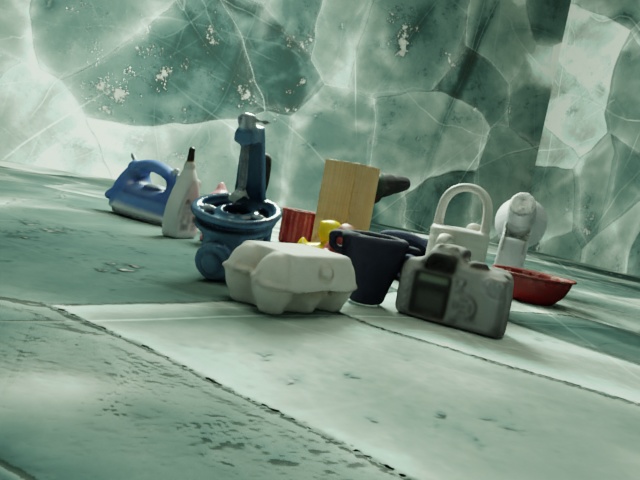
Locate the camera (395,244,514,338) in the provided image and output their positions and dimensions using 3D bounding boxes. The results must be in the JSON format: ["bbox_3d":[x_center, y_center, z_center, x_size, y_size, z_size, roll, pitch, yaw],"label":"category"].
[{"bbox_3d":[0.192,0.059,0.773,0.142,0.101,0.137,13,6,27],"label":"camera"}]

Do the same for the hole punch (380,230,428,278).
[{"bbox_3d":[0.166,0.029,1.096,0.108,0.091,0.101,14,6,31],"label":"hole punch"}]

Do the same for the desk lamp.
[{"bbox_3d":[0.448,0.000,1.308,0.117,0.213,0.204,12,6,20],"label":"desk lamp"}]

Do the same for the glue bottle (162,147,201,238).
[{"bbox_3d":[-0.254,-0.090,1.085,0.037,0.173,0.078,13,6,23],"label":"glue bottle"}]

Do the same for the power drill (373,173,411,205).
[{"bbox_3d":[0.109,-0.070,1.410,0.230,0.208,0.075,8,6,-27],"label":"power drill"}]

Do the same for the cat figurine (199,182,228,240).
[{"bbox_3d":[-0.182,-0.051,1.108,0.067,0.118,0.128,13,6,26],"label":"cat figurine"}]

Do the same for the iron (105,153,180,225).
[{"bbox_3d":[-0.360,-0.112,1.275,0.257,0.141,0.119,14,6,34],"label":"iron"}]

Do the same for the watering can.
[{"bbox_3d":[0.233,0.001,0.967,0.100,0.194,0.173,11,5,9],"label":"watering can"}]

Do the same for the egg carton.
[{"bbox_3d":[-0.032,0.043,0.664,0.107,0.069,0.151,15,7,41],"label":"egg carton"}]

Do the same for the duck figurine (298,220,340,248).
[{"bbox_3d":[0.010,0.004,1.083,0.104,0.086,0.077,10,5,-3],"label":"duck figurine"}]

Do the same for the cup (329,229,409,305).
[{"bbox_3d":[0.056,0.036,0.778,0.117,0.095,0.092,14,6,31],"label":"cup"}]

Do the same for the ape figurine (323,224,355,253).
[{"bbox_3d":[0.035,0.019,0.939,0.078,0.092,0.076,9,5,-15],"label":"ape figurine"}]

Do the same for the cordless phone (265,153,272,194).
[{"bbox_3d":[-0.121,-0.063,0.998,0.094,0.185,0.147,10,5,-7],"label":"cordless phone"}]

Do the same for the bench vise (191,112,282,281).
[{"bbox_3d":[-0.112,-0.062,0.803,0.121,0.220,0.207,10,5,-8],"label":"bench vise"}]
